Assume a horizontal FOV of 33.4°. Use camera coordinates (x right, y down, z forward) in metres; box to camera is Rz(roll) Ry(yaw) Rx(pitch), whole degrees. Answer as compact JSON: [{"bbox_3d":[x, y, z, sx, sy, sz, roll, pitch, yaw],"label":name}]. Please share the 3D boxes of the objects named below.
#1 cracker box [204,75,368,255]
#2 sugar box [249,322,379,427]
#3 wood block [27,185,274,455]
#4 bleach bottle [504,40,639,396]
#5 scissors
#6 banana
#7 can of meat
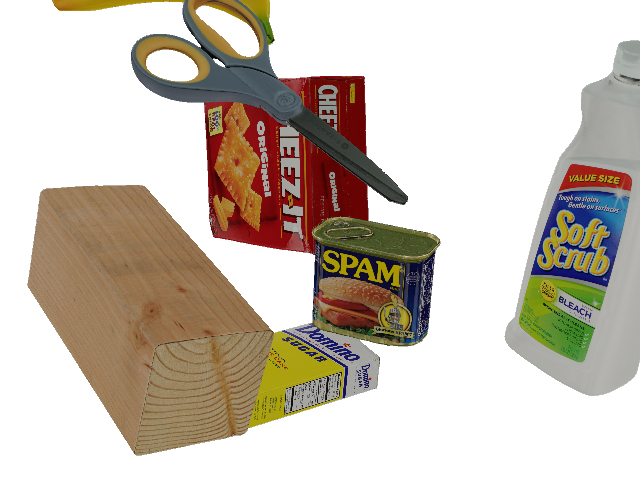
[{"bbox_3d":[-0.040,-0.076,1.055,0.072,0.164,0.214,-6,8,-31],"label":"cracker box"},{"bbox_3d":[-0.038,0.131,1.065,0.175,0.048,0.093,-15,32,-31],"label":"sugar box"},{"bbox_3d":[-0.130,0.048,0.769,0.090,0.091,0.206,-4,33,-36],"label":"wood block"},{"bbox_3d":[0.194,-0.018,0.746,0.067,0.251,0.103,-20,37,-32],"label":"bleach bottle"},{"bbox_3d":[-0.041,-0.078,0.638,0.096,0.202,0.016,-25,-29,-18],"label":"scissors"},{"bbox_3d":[-0.122,-0.205,0.874,0.198,0.069,0.037,11,-41,15],"label":"banana"},{"bbox_3d":[0.043,0.034,0.877,0.102,0.084,0.057,12,24,22],"label":"can of meat"}]
